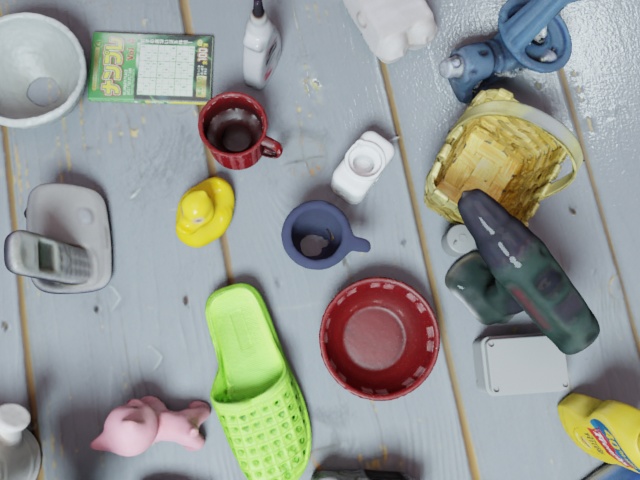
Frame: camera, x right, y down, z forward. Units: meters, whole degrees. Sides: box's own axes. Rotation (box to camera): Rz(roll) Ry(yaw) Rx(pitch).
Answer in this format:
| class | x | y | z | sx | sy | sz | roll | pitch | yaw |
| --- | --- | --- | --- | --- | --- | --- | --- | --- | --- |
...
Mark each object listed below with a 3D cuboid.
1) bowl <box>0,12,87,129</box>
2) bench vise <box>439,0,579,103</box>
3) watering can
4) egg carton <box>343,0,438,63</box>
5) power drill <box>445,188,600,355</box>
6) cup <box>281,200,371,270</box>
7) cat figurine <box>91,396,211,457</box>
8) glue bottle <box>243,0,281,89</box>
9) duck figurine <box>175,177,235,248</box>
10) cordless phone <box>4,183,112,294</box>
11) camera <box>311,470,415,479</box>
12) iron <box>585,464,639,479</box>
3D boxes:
| class | x | y | z | sx | sy | sz | roll | pitch | yaw |
| --- | --- | --- | --- | --- | --- | --- | --- | --- | --- |
| bowl | -0.402 | -0.226 | 0.804 | 0.167 | 0.074 | 0.167 | 1 | 79 | -3 |
| bench vise | 0.275 | -0.269 | 0.781 | 0.207 | 0.219 | 0.121 | -40 | 84 | -9 |
| watering can | -0.405 | 0.263 | 0.652 | 0.101 | 0.194 | 0.173 | 19 | 79 | 1 |
| egg carton | 0.101 | -0.343 | 0.860 | 0.107 | 0.069 | 0.150 | -29 | 82 | -8 |
| power drill | 0.233 | 0.047 | 0.725 | 0.076 | 0.208 | 0.229 | -43 | 84 | -10 |
| cup | 0.007 | 0.003 | 0.777 | 0.117 | 0.095 | 0.092 | 11 | 79 | -1 |
| cat figurine | -0.208 | 0.233 | 0.709 | 0.128 | 0.117 | 0.067 | 5 | 79 | -2 |
| glue bottle | -0.082 | -0.276 | 0.783 | 0.037 | 0.173 | 0.078 | 21 | 79 | 1 |
| duck figurine | -0.161 | -0.045 | 0.780 | 0.077 | 0.086 | 0.105 | 31 | 79 | 3 |
| cordless phone | -0.331 | -0.009 | 0.712 | 0.094 | 0.185 | 0.147 | -10 | 80 | -5 |
| camera | 0.058 | 0.364 | 0.710 | 0.143 | 0.101 | 0.137 | 4 | 79 | -3 |
| iron | 0.375 | 0.375 | 0.707 | 0.258 | 0.141 | 0.118 | -31 | 83 | -8 |
